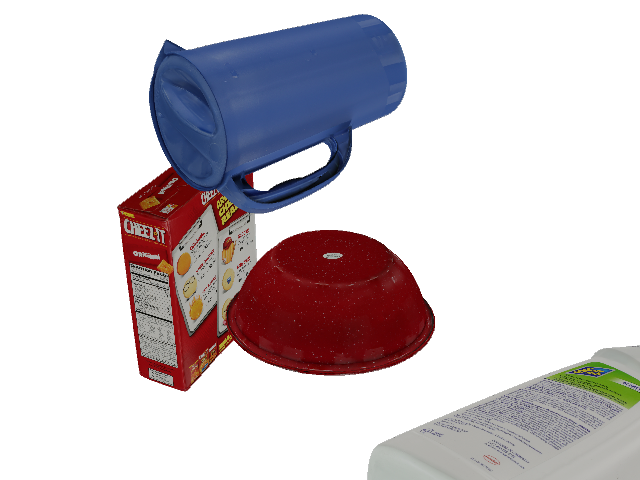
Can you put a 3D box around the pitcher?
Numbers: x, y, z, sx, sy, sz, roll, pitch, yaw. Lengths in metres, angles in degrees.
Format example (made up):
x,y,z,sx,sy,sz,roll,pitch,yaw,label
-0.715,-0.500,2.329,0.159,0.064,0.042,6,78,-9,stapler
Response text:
x,y,z,sx,sy,sz,roll,pitch,yaw,label
-0.030,-0.135,1.042,0.242,0.149,0.145,-22,32,-32,pitcher

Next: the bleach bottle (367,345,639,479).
x,y,z,sx,sy,sz,roll,pitch,yaw,label
0.148,0.111,0.591,0.250,0.068,0.103,-16,25,-36,bleach bottle

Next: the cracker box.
x,y,z,sx,sy,sz,roll,pitch,yaw,label
-0.136,0.026,1.144,0.072,0.214,0.164,13,34,23,cracker box

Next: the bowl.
x,y,z,sx,sy,sz,roll,pitch,yaw,label
0.008,0.036,0.810,0.162,0.055,0.162,1,26,-1,bowl
